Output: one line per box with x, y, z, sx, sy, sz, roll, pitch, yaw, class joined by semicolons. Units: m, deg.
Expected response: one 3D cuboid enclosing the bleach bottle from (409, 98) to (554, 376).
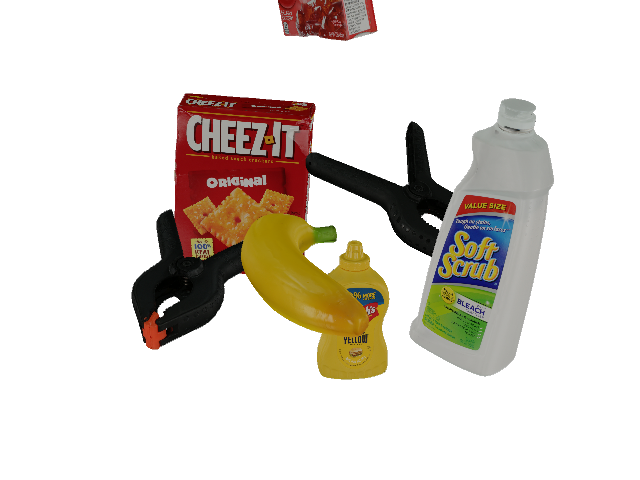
0.146;-0.007;0.945;0.103;0.251;0.067;27;36;33;bleach bottle

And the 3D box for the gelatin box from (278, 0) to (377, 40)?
-0.001;-0.180;0.748;0.030;0.073;0.089;-22;23;-26;gelatin box

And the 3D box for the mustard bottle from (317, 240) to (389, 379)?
0.045;0.092;1.445;0.096;0.192;0.058;-2;21;-6;mustard bottle

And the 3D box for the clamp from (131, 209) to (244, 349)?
-0.123;0.028;0.945;0.120;0.039;0.171;11;36;25;clamp

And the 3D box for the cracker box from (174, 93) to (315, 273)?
-0.096;-0.065;1.321;0.164;0.214;0.072;4;21;1;cracker box

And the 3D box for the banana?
-0.015;0.014;0.672;0.069;0.037;0.198;-4;18;-4;banana

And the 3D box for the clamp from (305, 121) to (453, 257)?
0.091;-0.045;1.164;0.164;0.210;0.036;-15;-36;-28;clamp
